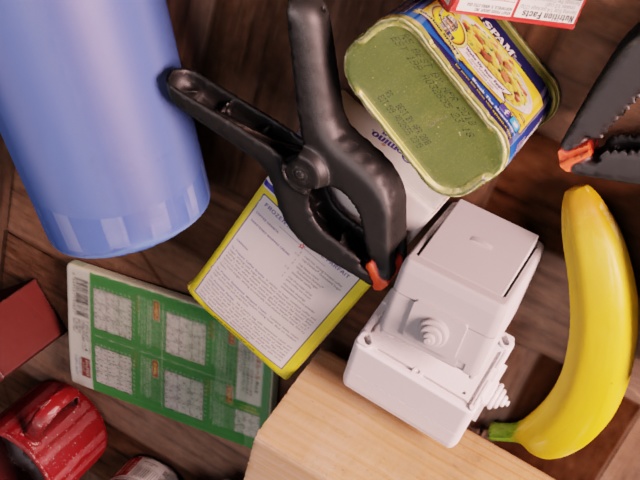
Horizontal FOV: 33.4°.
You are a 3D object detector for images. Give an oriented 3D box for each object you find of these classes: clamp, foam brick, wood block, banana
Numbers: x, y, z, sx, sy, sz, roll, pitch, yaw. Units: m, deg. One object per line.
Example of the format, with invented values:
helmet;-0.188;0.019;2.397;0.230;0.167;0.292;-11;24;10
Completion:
clamp;0.000;-0.052;0.582;0.171;0.039;0.120;48;141;-8
foam brick;-0.247;0.073;0.823;0.053;0.078;0.051;-17;105;35
wood block;0.061;0.171;0.688;0.206;0.090;0.091;28;137;13
clamp;0.216;-0.072;0.507;0.210;0.036;0.164;-31;98;34
banana;0.148;0.063;0.620;0.070;0.037;0.198;22;125;17

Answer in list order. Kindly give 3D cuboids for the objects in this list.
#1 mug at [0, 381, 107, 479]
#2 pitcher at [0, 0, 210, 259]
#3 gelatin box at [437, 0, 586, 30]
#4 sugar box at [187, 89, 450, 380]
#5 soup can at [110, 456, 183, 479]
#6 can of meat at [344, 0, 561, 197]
mug;-0.222;0.159;0.853;0.093;0.081;0.117;35;128;9
pitcher;-0.152;-0.119;0.644;0.145;0.149;0.243;-6;117;15
gelatin box;0.102;-0.148;0.510;0.073;0.030;0.089;1;129;-22
sugar box;-0.004;0.001;0.667;0.093;0.048;0.176;42;125;3
soup can;-0.156;0.226;0.840;0.069;0.102;0.068;13;122;23
can of meat;0.069;-0.082;0.555;0.058;0.083;0.102;-36;95;38
